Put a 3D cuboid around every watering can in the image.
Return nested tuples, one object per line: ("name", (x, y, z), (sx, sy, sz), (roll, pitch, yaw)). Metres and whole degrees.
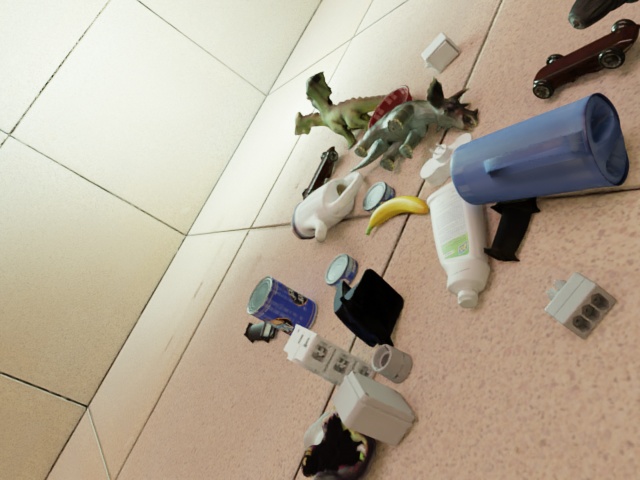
("watering can", (0.004, -0.069, 1.367), (0.221, 0.103, 0.355), (-33, 15, 40))

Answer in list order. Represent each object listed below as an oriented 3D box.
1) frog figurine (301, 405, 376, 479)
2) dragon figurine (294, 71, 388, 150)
("frog figurine", (0.030, 0.354, 0.866), (0.156, 0.123, 0.140), (89, -170, -64))
("dragon figurine", (0.058, -0.418, 1.589), (0.404, 0.241, 0.125), (-32, 29, 47))
